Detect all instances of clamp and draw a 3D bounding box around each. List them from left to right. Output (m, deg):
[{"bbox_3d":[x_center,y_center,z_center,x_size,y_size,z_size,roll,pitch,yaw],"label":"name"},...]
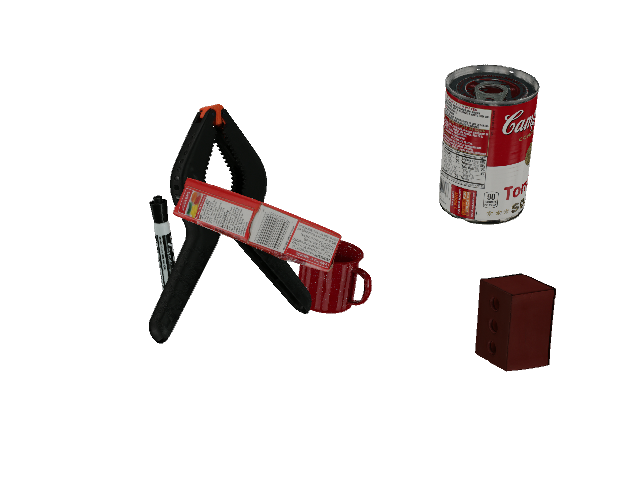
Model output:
[{"bbox_3d":[-0.079,-0.016,0.967,0.164,0.210,0.036,-1,1,-35],"label":"clamp"}]

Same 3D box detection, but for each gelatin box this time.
[{"bbox_3d":[-0.041,-0.009,0.708,0.073,0.030,0.089,20,-1,40],"label":"gelatin box"}]

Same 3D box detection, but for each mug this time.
[{"bbox_3d":[0.020,0.054,1.504,0.117,0.081,0.093,18,24,27],"label":"mug"}]

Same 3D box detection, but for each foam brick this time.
[{"bbox_3d":[0.182,0.076,0.999,0.051,0.078,0.053,-7,18,-27],"label":"foam brick"}]

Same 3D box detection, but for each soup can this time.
[{"bbox_3d":[0.124,-0.071,0.800,0.068,0.102,0.068,0,31,0],"label":"soup can"}]

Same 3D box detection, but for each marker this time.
[{"bbox_3d":[-0.171,0.008,1.173,0.020,0.121,0.020,-4,22,2],"label":"marker"}]
